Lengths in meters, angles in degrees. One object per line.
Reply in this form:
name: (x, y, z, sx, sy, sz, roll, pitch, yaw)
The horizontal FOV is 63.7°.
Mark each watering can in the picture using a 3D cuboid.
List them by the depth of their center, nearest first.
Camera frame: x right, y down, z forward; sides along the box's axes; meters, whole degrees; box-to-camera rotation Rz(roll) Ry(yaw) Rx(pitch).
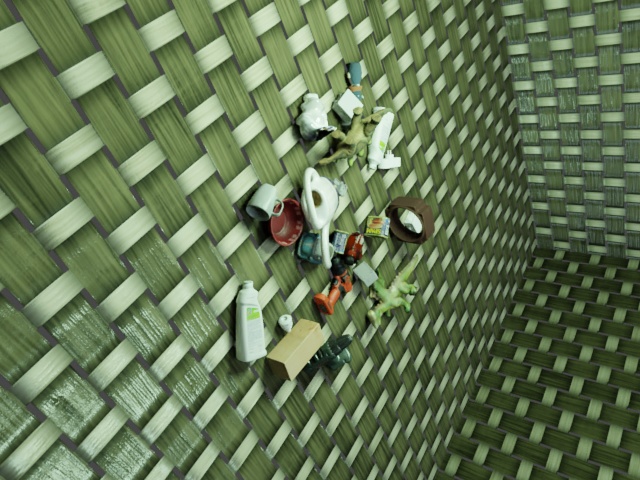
watering can: (0.005, -0.091, 1.807, 0.104, 0.344, 0.227, -9, 15, 19)

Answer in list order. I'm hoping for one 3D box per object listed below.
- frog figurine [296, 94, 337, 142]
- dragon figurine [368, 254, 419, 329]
frog figurine: (-0.030, -0.428, 1.801, 0.139, 0.160, 0.120, -23, -12, -37)
dragon figurine: (0.316, 0.208, 2.310, 0.122, 0.416, 0.239, 1, -26, 45)
